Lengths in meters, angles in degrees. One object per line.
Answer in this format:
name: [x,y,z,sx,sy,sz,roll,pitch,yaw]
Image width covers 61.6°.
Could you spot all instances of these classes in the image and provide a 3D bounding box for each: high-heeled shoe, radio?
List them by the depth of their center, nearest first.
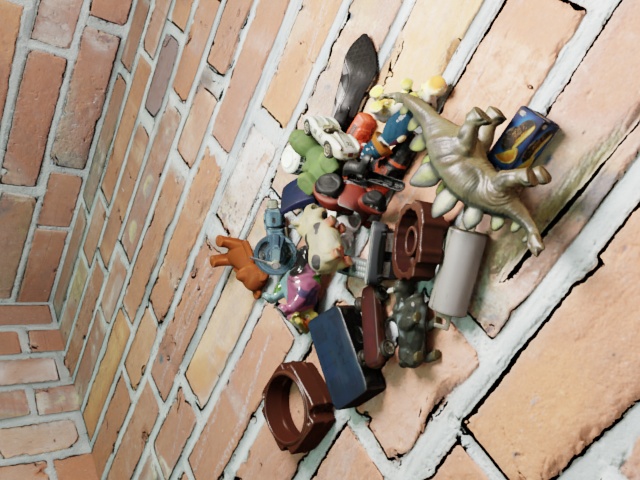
radio: [0.062,0.275,1.288,0.131,0.073,0.230,-42,58,38]
high-heeled shoe: [0.080,-0.383,1.360,0.145,0.086,0.248,131,156,-75]

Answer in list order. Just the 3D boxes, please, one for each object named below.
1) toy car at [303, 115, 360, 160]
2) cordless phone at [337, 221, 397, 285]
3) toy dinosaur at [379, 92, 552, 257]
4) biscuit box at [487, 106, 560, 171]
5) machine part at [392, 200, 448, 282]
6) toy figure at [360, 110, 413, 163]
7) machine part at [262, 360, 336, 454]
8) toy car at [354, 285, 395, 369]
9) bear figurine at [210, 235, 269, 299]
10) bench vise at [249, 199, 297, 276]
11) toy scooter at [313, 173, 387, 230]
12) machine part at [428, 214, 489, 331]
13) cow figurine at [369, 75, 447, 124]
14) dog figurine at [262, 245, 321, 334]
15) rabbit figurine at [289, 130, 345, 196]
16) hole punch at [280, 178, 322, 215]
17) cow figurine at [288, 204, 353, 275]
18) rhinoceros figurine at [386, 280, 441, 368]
toy car: [0.025,-0.247,1.270,0.202,0.073,0.056,55,140,44]
cordless phone: [0.102,0.027,1.262,0.184,0.089,0.146,9,93,57]
toy dinosaur: [0.254,-0.150,0.982,0.198,0.105,0.472,-49,53,35]
biscuit box: [0.348,-0.143,0.999,0.063,0.059,0.202,53,125,38]
machine part: [0.202,0.004,1.112,0.179,0.056,0.179,-172,90,-78]
toy figure: [0.149,-0.220,1.165,0.154,0.058,0.064,-42,24,39]
machine part: [-0.063,0.435,1.407,0.201,0.087,0.201,-58,46,26]
toy car: [0.125,0.193,1.221,0.089,0.053,0.202,-39,40,41]
bear figurine: [-0.241,0.084,1.626,0.196,0.132,0.120,59,135,42]
bench vise: [-0.119,0.008,1.458,0.241,0.129,0.223,-100,19,-72]
toy scooter: [0.071,-0.081,1.259,0.184,0.135,0.075,20,63,20]
machine part: [0.272,0.062,1.057,0.079,0.079,0.243,21,102,49]
cow figurine: [0.197,-0.301,1.173,0.167,0.098,0.068,-9,68,18]
dog figurine: [-0.026,0.112,1.393,0.219,0.191,0.109,-48,39,-10]
rabbit figurine: [-0.001,-0.214,1.349,0.121,0.159,0.170,-45,73,35]
hole punch: [-0.042,-0.114,1.412,0.115,0.092,0.142,-47,25,36]
cow figurine: [-0.003,-0.004,1.289,0.127,0.085,0.195,-28,53,23]
rhinoceros figurine: [0.196,0.177,1.146,0.112,0.073,0.190,-20,73,58]
